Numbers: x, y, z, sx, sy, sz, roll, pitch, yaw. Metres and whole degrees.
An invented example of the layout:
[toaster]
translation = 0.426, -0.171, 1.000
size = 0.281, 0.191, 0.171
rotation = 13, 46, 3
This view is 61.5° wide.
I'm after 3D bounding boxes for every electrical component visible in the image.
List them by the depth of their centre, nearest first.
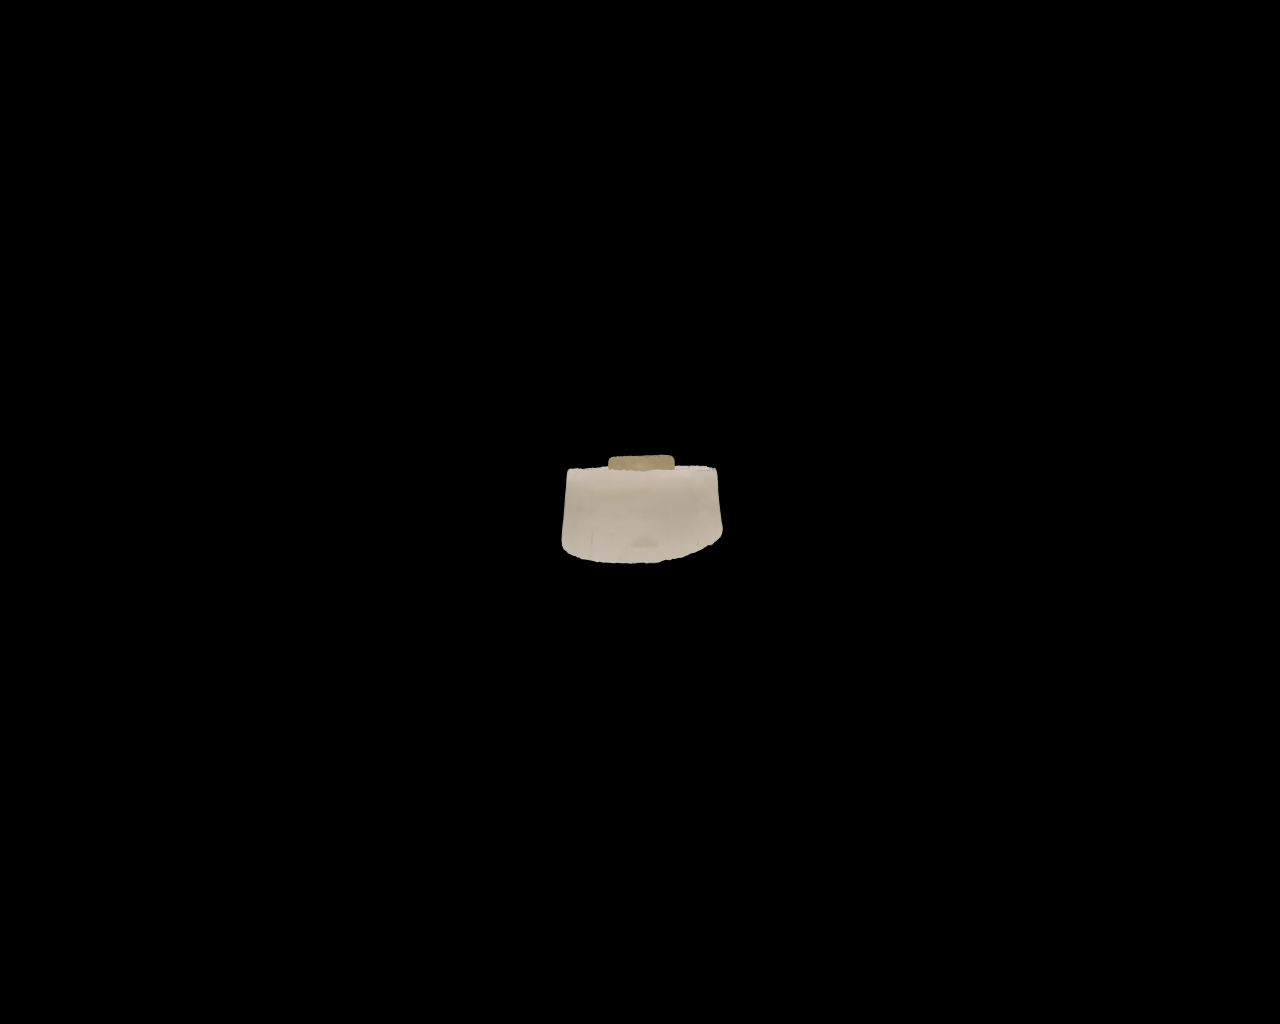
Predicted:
[electrical component]
translation = 0.001, -0.003, 0.650
size = 0.099, 0.064, 0.099
rotation = 0, 4, 0
